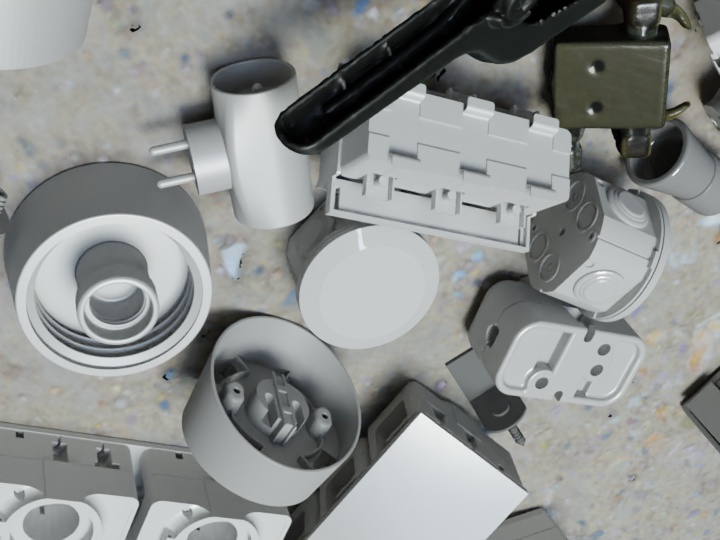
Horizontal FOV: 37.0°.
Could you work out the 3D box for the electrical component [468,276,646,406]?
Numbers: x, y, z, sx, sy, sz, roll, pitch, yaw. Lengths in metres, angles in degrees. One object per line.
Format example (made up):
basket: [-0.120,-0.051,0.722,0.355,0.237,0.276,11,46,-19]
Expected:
electrical component: [0.120,0.043,0.670,0.095,0.059,0.053,10,117,-24]

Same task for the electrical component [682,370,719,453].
electrical component: [0.279,0.112,0.746,0.061,0.096,0.061,35,105,-33]

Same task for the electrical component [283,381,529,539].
electrical component: [0.022,0.158,0.695,0.089,0.061,0.150,38,101,-12]

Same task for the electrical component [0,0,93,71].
electrical component: [-0.157,-0.127,0.445,0.099,0.099,0.064,1,127,-20]

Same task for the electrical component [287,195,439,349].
electrical component: [0.000,0.000,0.606,0.080,0.051,0.080,-9,124,-14]

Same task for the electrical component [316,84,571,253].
electrical component: [0.046,-0.060,0.569,0.121,0.063,0.078,10,77,-24]

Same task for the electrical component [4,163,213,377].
electrical component: [-0.128,0.006,0.560,0.108,0.060,0.108,-9,124,-14]

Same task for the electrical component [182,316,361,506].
electrical component: [-0.050,0.083,0.616,0.099,0.099,0.064,20,119,-29]

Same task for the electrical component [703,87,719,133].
electrical component: [0.241,-0.083,0.619,0.051,0.080,0.080,-37,126,13]

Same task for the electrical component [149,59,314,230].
electrical component: [-0.067,-0.060,0.549,0.079,0.043,0.077,-14,125,-10]

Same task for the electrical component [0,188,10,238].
electrical component: [-0.205,-0.011,0.533,0.081,0.043,0.043,-42,125,10]

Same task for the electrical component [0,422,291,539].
electrical component: [-0.148,0.164,0.654,0.186,0.060,0.105,13,116,-26]

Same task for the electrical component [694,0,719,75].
electrical component: [0.219,-0.136,0.585,0.064,0.081,0.042,-24,129,25]

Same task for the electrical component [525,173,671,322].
electrical component: [0.138,-0.014,0.628,0.051,0.080,0.080,20,113,-23]

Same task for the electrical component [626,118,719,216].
electrical component: [0.196,-0.058,0.643,0.065,0.044,0.044,24,111,-35]

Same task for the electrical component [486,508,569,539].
electrical component: [0.114,0.218,0.783,0.096,0.061,0.061,-13,125,-20]
